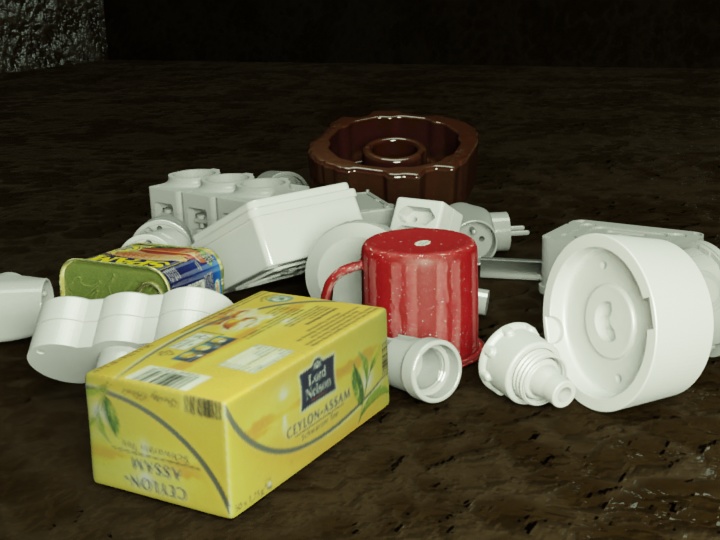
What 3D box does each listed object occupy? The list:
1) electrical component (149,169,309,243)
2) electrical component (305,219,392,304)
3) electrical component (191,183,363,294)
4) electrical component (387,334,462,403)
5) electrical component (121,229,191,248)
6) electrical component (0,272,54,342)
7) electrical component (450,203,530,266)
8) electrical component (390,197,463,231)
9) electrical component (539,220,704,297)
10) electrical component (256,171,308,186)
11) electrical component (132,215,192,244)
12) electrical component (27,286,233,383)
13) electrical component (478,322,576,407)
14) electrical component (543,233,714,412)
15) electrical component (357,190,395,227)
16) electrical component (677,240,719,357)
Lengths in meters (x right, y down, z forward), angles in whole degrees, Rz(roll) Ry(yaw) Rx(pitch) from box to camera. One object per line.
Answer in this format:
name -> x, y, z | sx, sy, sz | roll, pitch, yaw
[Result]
electrical component -> -0.134, -0.064, 1.106 | 0.150, 0.061, 0.089 | 11, 20, 38
electrical component -> 0.000, 0.000, 0.833 | 0.080, 0.080, 0.051 | 0, 11, 5
electrical component -> -0.067, -0.025, 0.903 | 0.109, 0.056, 0.109 | -15, -6, -39
electrical component -> 0.036, 0.061, 0.686 | 0.040, 0.040, 0.046 | -12, 13, -33
electrical component -> -0.174, -0.007, 0.926 | 0.055, 0.055, 0.047 | 2, 12, 12
electrical component -> -0.279, 0.025, 0.841 | 0.077, 0.043, 0.079 | -3, 16, -3
electrical component -> 0.118, -0.035, 1.009 | 0.079, 0.043, 0.077 | -3, 16, -5
electrical component -> 0.062, -0.019, 0.934 | 0.047, 0.065, 0.077 | 9, -10, 34
electrical component -> 0.206, 0.000, 0.846 | 0.113, 0.057, 0.078 | 9, 19, 33
electrical component -> -0.089, -0.083, 1.184 | 0.055, 0.055, 0.047 | -9, 14, -24
electrical component -> -0.179, -0.022, 0.979 | 0.055, 0.055, 0.047 | -3, 12, -5
electrical component -> -0.150, 0.058, 0.696 | 0.138, 0.052, 0.073 | -4, 54, 14
electrical component -> 0.107, 0.063, 0.661 | 0.048, 0.048, 0.062 | -10, 24, -27
electrical component -> 0.169, 0.030, 0.662 | 0.060, 0.108, 0.108 | -3, 15, -26
electrical component -> -0.009, -0.036, 0.994 | 0.062, 0.061, 0.096 | -7, 16, -16
electrical component -> 0.218, 0.023, 0.727 | 0.051, 0.080, 0.080 | -13, 18, -19
